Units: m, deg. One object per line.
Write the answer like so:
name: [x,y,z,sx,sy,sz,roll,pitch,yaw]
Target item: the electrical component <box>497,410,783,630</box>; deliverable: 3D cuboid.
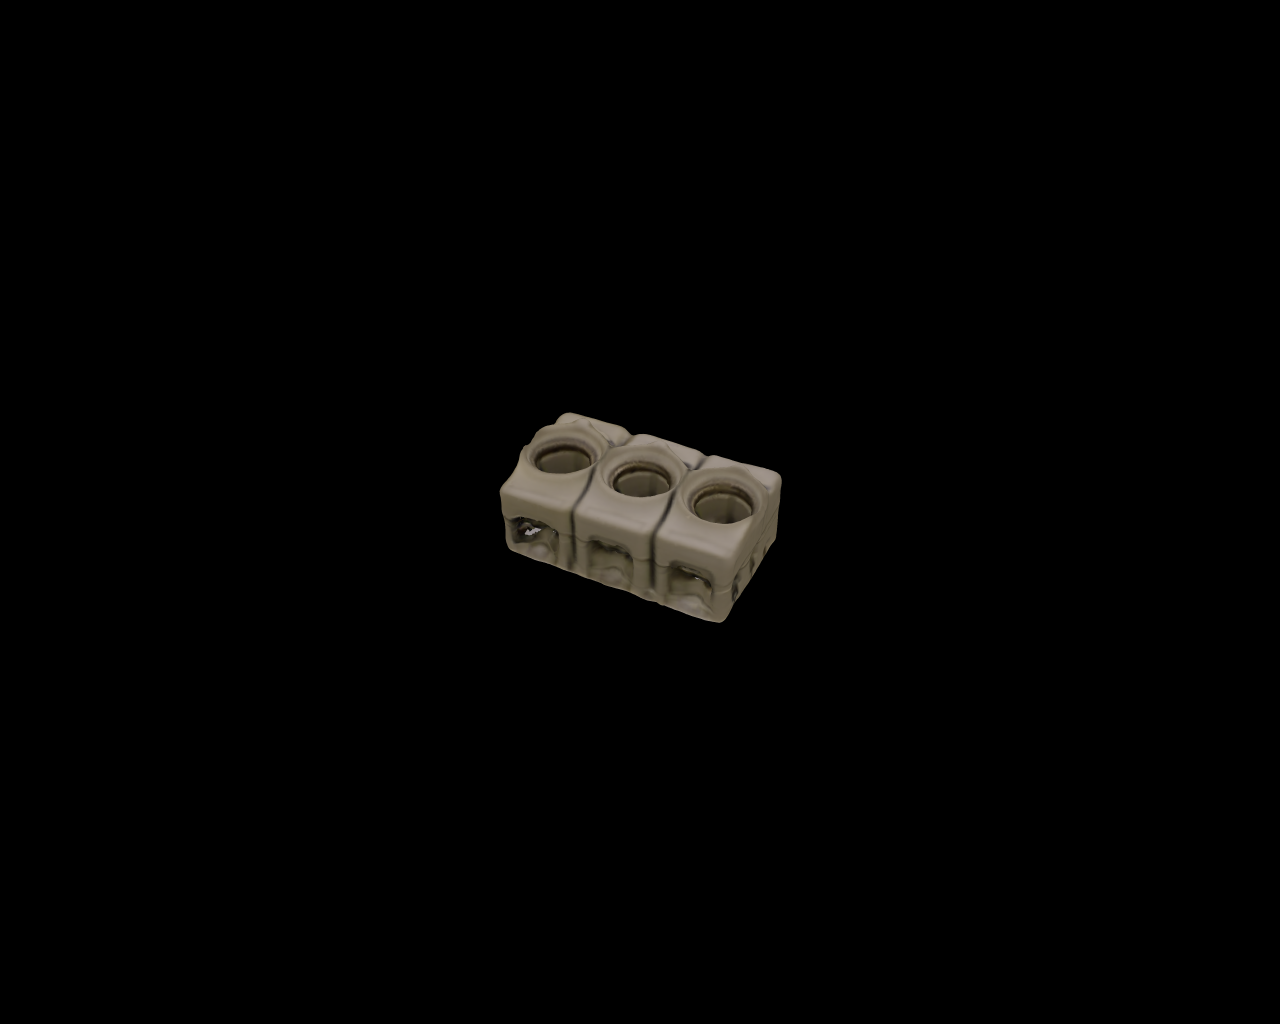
electrical component: [0.001,-0.003,0.650,0.150,0.061,0.090,18,44,19]
